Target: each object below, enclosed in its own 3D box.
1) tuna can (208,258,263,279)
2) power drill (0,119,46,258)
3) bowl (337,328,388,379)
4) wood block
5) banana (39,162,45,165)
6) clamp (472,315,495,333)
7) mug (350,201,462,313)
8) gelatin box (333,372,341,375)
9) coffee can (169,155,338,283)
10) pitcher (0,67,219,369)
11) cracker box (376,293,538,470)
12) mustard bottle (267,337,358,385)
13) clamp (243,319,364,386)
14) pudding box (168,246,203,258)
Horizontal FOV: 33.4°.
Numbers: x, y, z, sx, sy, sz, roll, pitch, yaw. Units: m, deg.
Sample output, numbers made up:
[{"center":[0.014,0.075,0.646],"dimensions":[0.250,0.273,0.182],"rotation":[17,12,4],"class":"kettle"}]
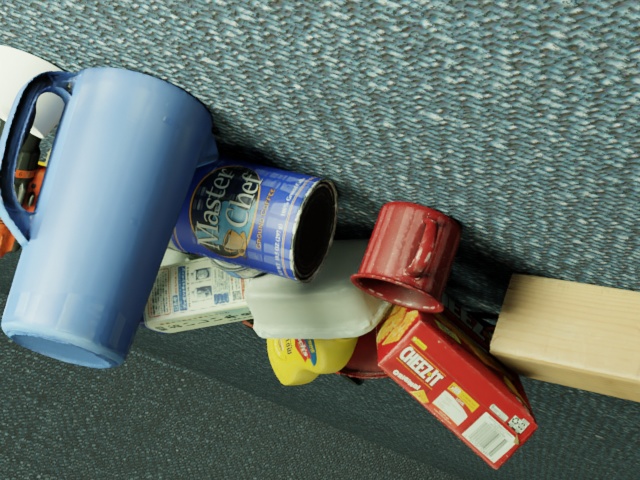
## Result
[{"center":[-0.084,-0.001,1.175],"dimensions":[0.086,0.086,0.033],"rotation":[12,166,28],"class":"tuna can"},{"center":[-0.260,-0.049,1.116],"dimensions":[0.187,0.184,0.057],"rotation":[16,-160,-22],"class":"power drill"},{"center":[0.078,0.101,1.295],"dimensions":[0.162,0.161,0.055],"rotation":[8,123,39],"class":"bowl"},{"center":[0.286,0.101,1.054],"dimensions":[0.206,0.091,0.090],"rotation":[9,162,38],"class":"wood block"},{"center":[-0.278,-0.049,1.357],"dimensions":[0.197,0.037,0.070],"rotation":[29,163,-33],"class":"banana"},{"center":[0.137,0.121,1.331],"dimensions":[0.172,0.120,0.039],"rotation":[4,122,37],"class":"clamp"},{"center":[0.087,0.013,1.003],"dimensions":[0.093,0.081,0.117],"rotation":[20,166,-2],"class":"mug"},{"center":[-0.005,0.136,1.414],"dimensions":[0.089,0.030,0.073],"rotation":[19,143,6],"class":"gelatin box"},{"center":[-0.066,-0.024,1.031],"dimensions":[0.140,0.103,0.102],"rotation":[14,165,21],"class":"coffee can"},{"center":[-0.197,-0.022,0.923],"dimensions":[0.149,0.242,0.145],"rotation":[10,161,15],"class":"pitcher"},{"center":[0.139,0.126,1.130],"dimensions":[0.164,0.072,0.213],"rotation":[42,-168,-7],"class":"cracker box"},{"center":[-0.002,0.111,1.250],"dimensions":[0.058,0.096,0.192],"rotation":[0,165,-25],"class":"mustard bottle"},{"center":[-0.003,0.140,1.482],"dimensions":[0.210,0.036,0.165],"rotation":[26,156,-11],"class":"clamp"},{"center":[-0.171,-0.011,1.355],"dimensions":[0.090,0.039,0.113],"rotation":[17,164,8],"class":"pudding box"}]
